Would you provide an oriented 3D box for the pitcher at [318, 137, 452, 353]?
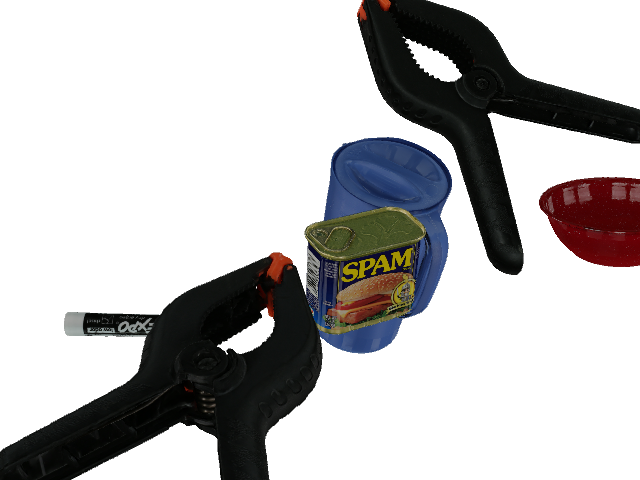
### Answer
[{"bbox_3d":[0.064,0.019,1.212,0.145,0.243,0.149,15,40,4],"label":"pitcher"}]

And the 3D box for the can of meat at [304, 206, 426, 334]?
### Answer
[{"bbox_3d":[0.036,0.027,0.925,0.102,0.084,0.057,-13,36,-24],"label":"can of meat"}]

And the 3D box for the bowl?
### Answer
[{"bbox_3d":[0.309,-0.015,1.111,0.162,0.055,0.162,-3,23,1],"label":"bowl"}]

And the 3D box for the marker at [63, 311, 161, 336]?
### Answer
[{"bbox_3d":[-0.139,0.066,0.837,0.121,0.020,0.020,1,0,4],"label":"marker"}]

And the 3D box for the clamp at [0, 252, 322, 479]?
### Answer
[{"bbox_3d":[-0.041,0.070,0.448,0.120,0.039,0.171,25,48,19],"label":"clamp"}]

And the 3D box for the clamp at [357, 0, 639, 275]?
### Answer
[{"bbox_3d":[0.099,-0.085,0.698,0.210,0.164,0.036,38,-29,7],"label":"clamp"}]
